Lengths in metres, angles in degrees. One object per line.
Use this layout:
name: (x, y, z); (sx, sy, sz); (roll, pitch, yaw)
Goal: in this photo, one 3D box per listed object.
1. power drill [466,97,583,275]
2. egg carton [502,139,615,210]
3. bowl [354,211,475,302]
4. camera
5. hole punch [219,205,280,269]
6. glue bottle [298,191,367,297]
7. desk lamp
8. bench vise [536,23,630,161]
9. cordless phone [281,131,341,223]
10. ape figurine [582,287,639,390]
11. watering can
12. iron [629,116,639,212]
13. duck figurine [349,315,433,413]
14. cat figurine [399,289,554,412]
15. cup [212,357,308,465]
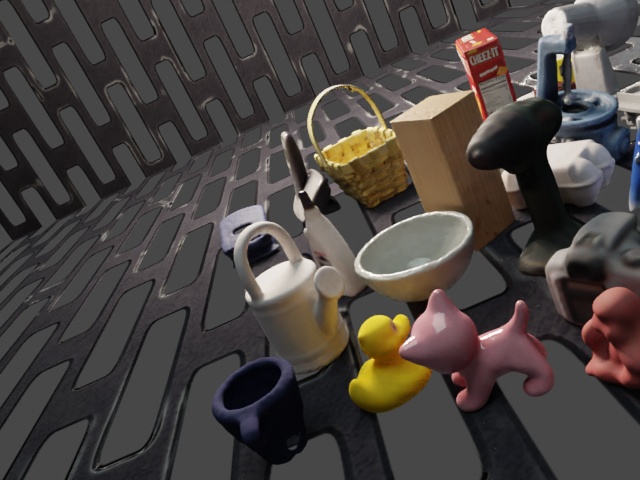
power drill: (0.252, -0.069, 0.686); (0.075, 0.209, 0.230); (-9, 27, 38)
egg carton: (0.344, -0.094, 0.838); (0.149, 0.069, 0.107); (-1, 32, 48)
bowl: (0.135, 0.033, 0.768); (0.167, 0.075, 0.167); (-22, 21, 9)
camera: (0.315, 0.017, 0.563); (0.137, 0.101, 0.142); (-37, 23, -26)
hole punch: (-0.147, -0.009, 1.169); (0.108, 0.091, 0.101); (-24, 21, 5)
glue bottle: (0.008, 0.003, 0.846); (0.037, 0.173, 0.077); (-37, 24, -28)
desk lamp: (0.492, -0.343, 1.054); (0.203, 0.214, 0.117); (-36, 23, -24)
bench vise: (0.355, -0.213, 0.895); (0.206, 0.220, 0.122); (-7, 28, 40)
cordless phone: (-0.039, -0.135, 1.210); (0.094, 0.185, 0.147); (-28, 21, -7)
ape figurine: (0.259, 0.080, 0.490); (0.076, 0.092, 0.078); (-18, 22, 19)
watering can: (-0.037, 0.064, 0.725); (0.172, 0.194, 0.101); (-15, 23, 26)
iron: (0.467, -0.153, 0.735); (0.259, 0.142, 0.118); (-34, 22, -20)
duck figurine: (0.067, 0.124, 0.613); (0.105, 0.086, 0.077); (-36, 23, -25)
cat figurine: (0.144, 0.097, 0.545); (0.127, 0.118, 0.067); (-21, 22, 14)
cup: (-0.051, 0.189, 0.582); (0.091, 0.095, 0.117); (-24, 21, 5)
